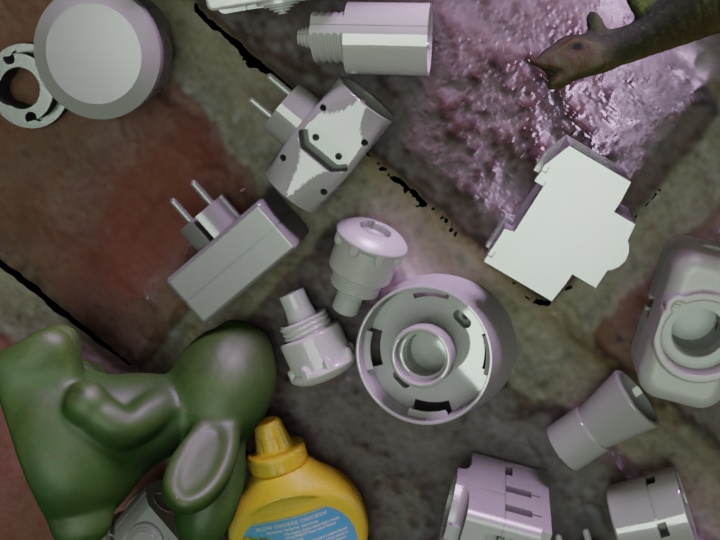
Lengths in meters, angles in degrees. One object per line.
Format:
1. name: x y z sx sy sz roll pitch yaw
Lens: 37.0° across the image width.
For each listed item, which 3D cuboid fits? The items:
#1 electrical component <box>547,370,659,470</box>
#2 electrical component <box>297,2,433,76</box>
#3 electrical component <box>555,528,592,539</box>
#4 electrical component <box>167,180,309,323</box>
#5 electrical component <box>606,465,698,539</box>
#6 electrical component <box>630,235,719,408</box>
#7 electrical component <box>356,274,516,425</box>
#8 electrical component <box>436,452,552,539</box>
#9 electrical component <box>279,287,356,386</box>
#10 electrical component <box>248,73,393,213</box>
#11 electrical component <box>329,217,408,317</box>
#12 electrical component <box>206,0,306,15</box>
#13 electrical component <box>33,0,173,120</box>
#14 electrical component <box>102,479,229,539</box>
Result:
1. electrical component: 0.156 0.101 0.704 0.065 0.044 0.044 -40 97 21
2. electrical component: 0.002 -0.141 0.655 0.081 0.043 0.043 3 106 7
3. electrical component: 0.154 0.213 0.733 0.077 0.044 0.079 -15 103 12
4. electrical component: -0.091 -0.024 0.699 0.083 0.047 0.075 -39 97 16
5. electrical component: 0.192 0.162 0.709 0.047 0.055 0.055 -18 103 16
6. electrical component: 0.207 0.033 0.667 0.054 0.059 0.095 14 107 4
7. electrical component: 0.048 0.053 0.705 0.099 0.064 0.099 2 96 18
8. electrical component: 0.076 0.210 0.719 0.062 0.089 0.150 15 107 4
9. electrical component: -0.033 0.043 0.712 0.048 0.048 0.062 -22 94 13
10. electrical component: -0.033 -0.090 0.674 0.079 0.043 0.077 40 107 -4
11. electrical component: 0.000 0.000 0.695 0.048 0.048 0.062 22 114 1
12. electrical component: -0.054 -0.203 0.640 0.100 0.048 0.099 -8 104 7
13. electrical component: -0.158 -0.137 0.674 0.080 0.051 0.080 2 106 7
14. electrical component: -0.134 0.188 0.748 0.080 0.080 0.051 40 102 -4
